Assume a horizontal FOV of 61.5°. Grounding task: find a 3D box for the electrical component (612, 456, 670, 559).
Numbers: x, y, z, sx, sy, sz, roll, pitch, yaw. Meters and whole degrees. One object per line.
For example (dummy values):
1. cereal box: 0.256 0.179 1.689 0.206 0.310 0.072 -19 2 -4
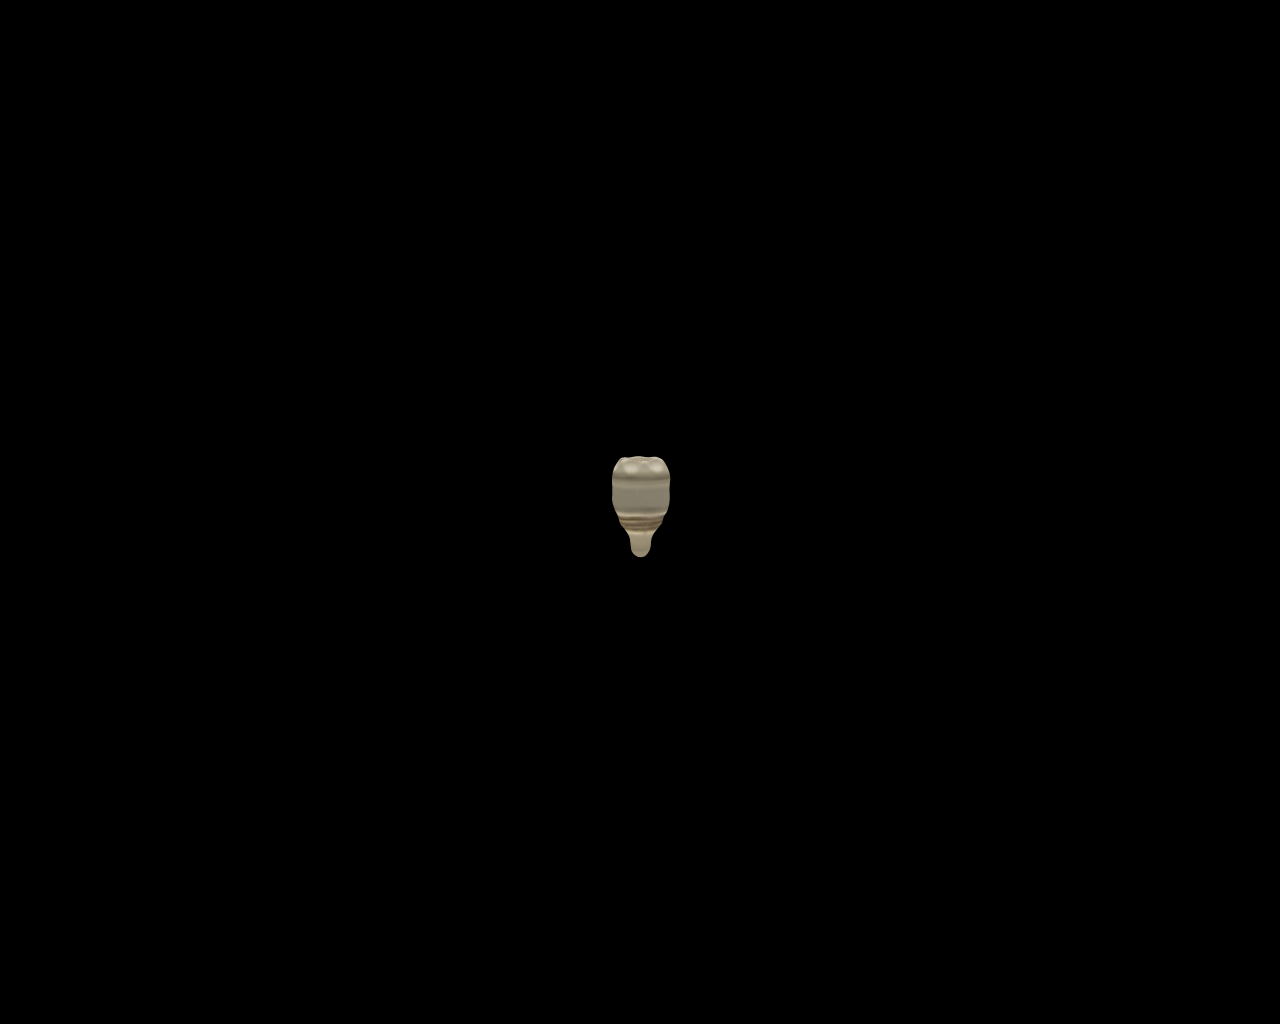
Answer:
1. electrical component: 0.001 -0.003 0.650 0.035 0.061 0.035 0 7 0
